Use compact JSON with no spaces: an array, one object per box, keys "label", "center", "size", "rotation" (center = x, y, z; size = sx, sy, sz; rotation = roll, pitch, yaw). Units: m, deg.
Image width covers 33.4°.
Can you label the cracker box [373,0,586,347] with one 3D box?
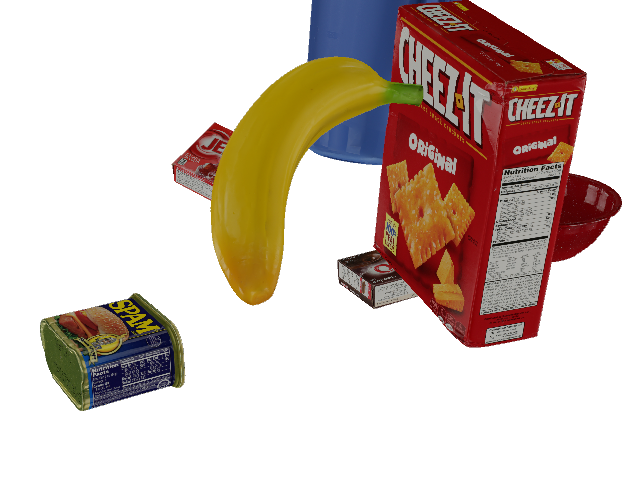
[{"label":"cracker box","center":[0.108,-0.052,0.802],"size":[0.072,0.214,0.164],"rotation":[-9,32,-21]}]

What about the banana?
[{"label":"banana","center":[-0.013,-0.046,0.543],"size":[0.070,0.037,0.197],"rotation":[20,46,17]}]

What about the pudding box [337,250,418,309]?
[{"label":"pudding box","center":[0.091,0.043,1.362],"size":[0.113,0.039,0.090],"rotation":[-16,26,-25]}]

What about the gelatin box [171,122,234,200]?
[{"label":"gelatin box","center":[-0.089,-0.071,1.048],"size":[0.089,0.030,0.073],"rotation":[27,52,17]}]

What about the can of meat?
[{"label":"can of meat","center":[-0.169,0.089,0.857],"size":[0.083,0.057,0.102],"rotation":[-13,24,-29]}]

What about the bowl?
[{"label":"bowl","center":[0.214,-0.021,1.061],"size":[0.162,0.055,0.162],"rotation":[-1,23,0]}]

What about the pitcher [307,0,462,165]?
[{"label":"pitcher","center":[0.056,-0.194,0.975],"size":[0.145,0.243,0.149],"rotation":[9,15,5]}]
